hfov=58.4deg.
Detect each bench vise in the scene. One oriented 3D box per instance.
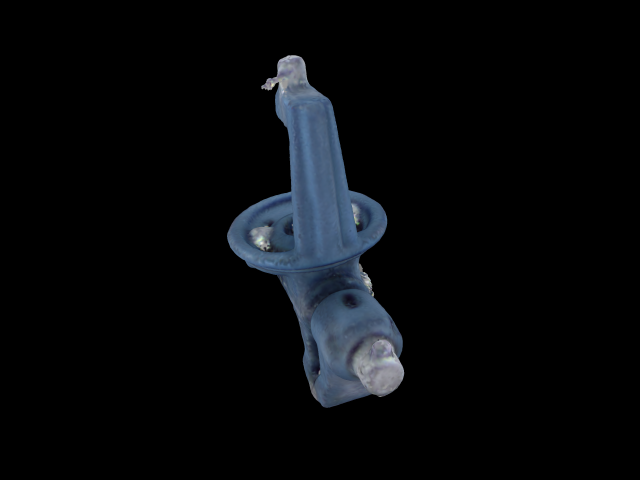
[{"bbox_3d":[0.013,-0.004,0.405,0.122,0.220,0.206,-30,51,-26],"label":"bench vise"}]
